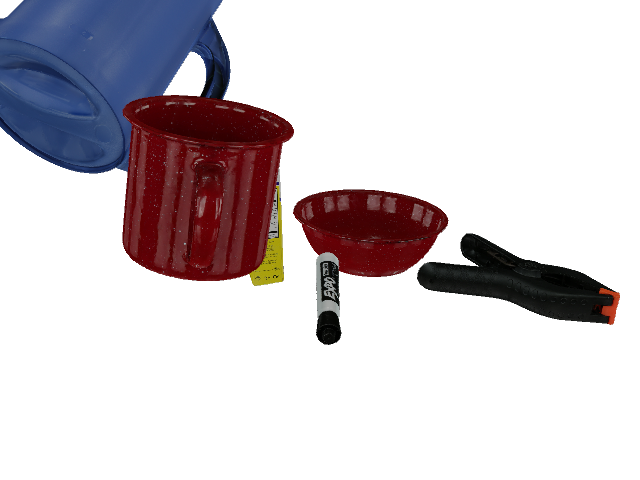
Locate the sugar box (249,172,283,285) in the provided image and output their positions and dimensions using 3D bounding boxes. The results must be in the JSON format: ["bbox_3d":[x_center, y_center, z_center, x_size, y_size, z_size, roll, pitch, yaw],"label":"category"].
[{"bbox_3d":[-0.076,-0.042,1.325,0.048,0.176,0.093,-9,25,-10],"label":"sugar box"}]

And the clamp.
[{"bbox_3d":[0.182,0.033,0.959,0.171,0.039,0.120,16,28,15],"label":"clamp"}]

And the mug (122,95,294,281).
[{"bbox_3d":[-0.064,-0.024,0.581,0.093,0.081,0.117,4,21,-13],"label":"mug"}]

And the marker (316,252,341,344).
[{"bbox_3d":[0.006,0.045,0.843,0.020,0.020,0.121,0,27,0],"label":"marker"}]

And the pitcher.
[{"bbox_3d":[-0.147,-0.173,0.848,0.145,0.242,0.149,11,-37,26],"label":"pitcher"}]

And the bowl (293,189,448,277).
[{"bbox_3d":[0.051,-0.004,1.116,0.162,0.055,0.162,3,20,-1],"label":"bowl"}]
